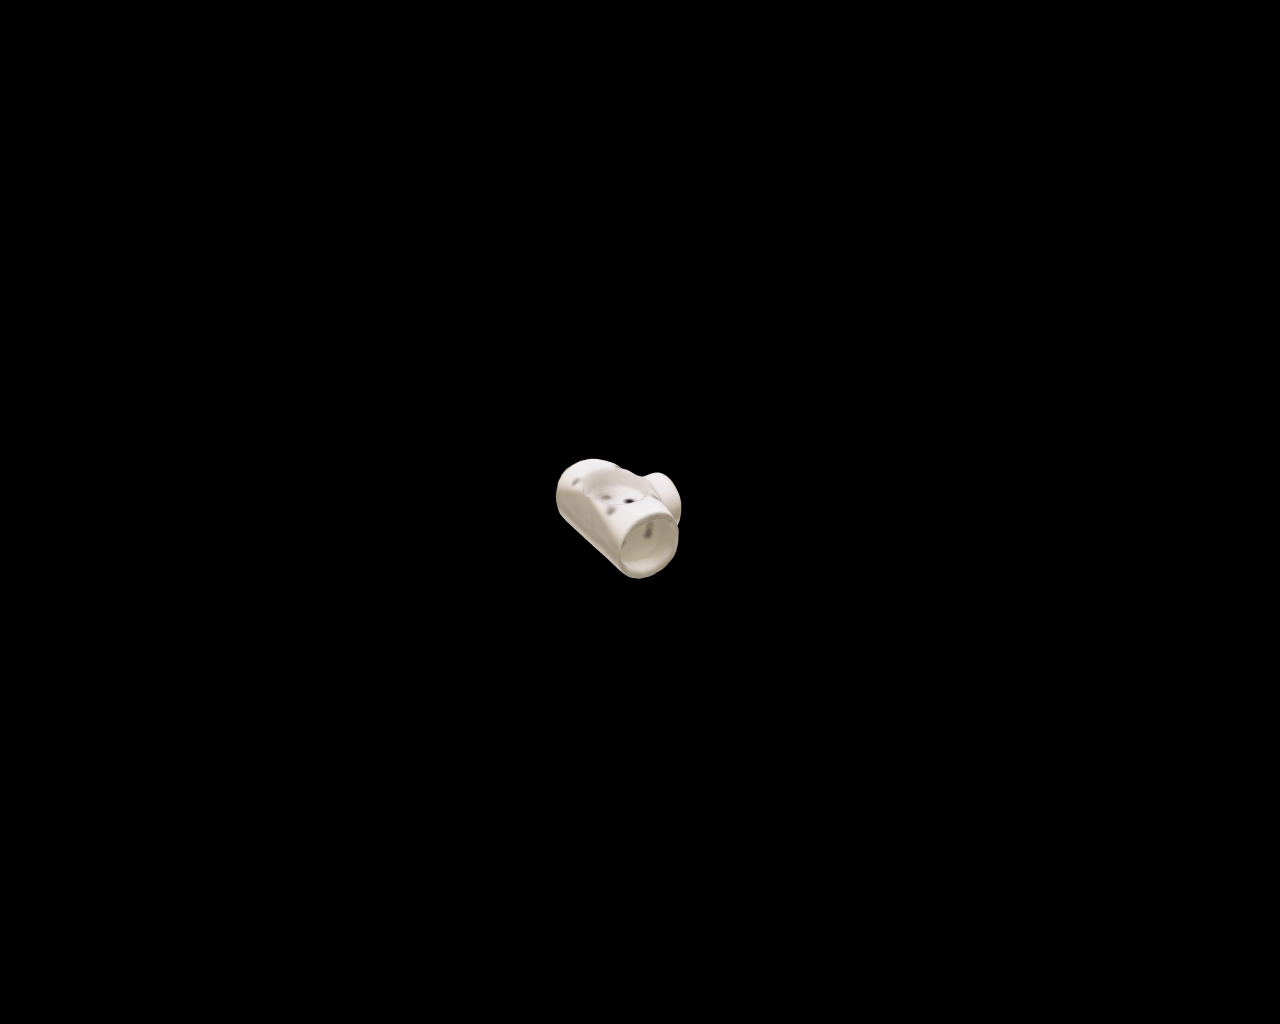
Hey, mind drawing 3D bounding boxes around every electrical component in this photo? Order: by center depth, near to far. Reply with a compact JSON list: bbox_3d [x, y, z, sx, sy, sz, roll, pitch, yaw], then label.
[{"bbox_3d":[0.001,-0.003,0.650,0.079,0.044,0.077,-18,36,-27],"label":"electrical component"}]
